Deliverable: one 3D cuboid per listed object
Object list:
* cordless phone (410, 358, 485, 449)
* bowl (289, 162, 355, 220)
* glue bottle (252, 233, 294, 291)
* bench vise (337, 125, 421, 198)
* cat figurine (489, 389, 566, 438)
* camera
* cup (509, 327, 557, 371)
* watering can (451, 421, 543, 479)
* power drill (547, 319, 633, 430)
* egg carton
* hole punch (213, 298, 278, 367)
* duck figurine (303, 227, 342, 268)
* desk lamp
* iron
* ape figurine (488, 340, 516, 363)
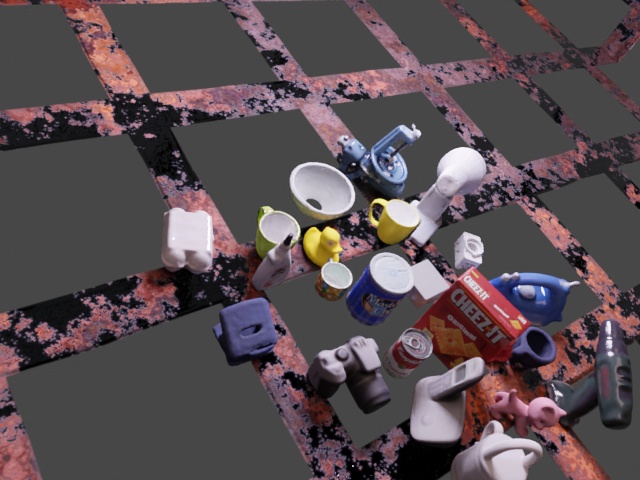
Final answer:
[{"bbox_3d":[0.254,0.313,1.109,0.094,0.185,0.147,21,48,-8],"label":"cordless phone"},{"bbox_3d":[-0.004,-0.106,1.400,0.168,0.074,0.167,13,50,-15],"label":"bowl"},{"bbox_3d":[-0.086,0.040,1.180,0.078,0.173,0.037,-23,66,-36],"label":"glue bottle"},{"bbox_3d":[0.149,-0.217,1.459,0.208,0.219,0.121,14,49,-13],"label":"bench vise"},{"bbox_3d":[0.444,0.357,1.207,0.128,0.117,0.067,33,48,4],"label":"cat figurine"},{"bbox_3d":[0.072,0.269,1.119,0.143,0.100,0.136,-14,61,-32],"label":"camera"},{"bbox_3d":[0.466,0.262,1.308,0.118,0.095,0.091,-8,58,-29],"label":"cup"},{"bbox_3d":[0.334,0.420,1.056,0.101,0.194,0.172,-1,54,-24],"label":"watering can"},{"bbox_3d":[0.592,0.312,1.248,0.076,0.208,0.229,16,49,-12],"label":"power drill"},{"bbox_3d":[-0.275,0.001,1.195,0.107,0.069,0.150,6,52,-20],"label":"egg carton"},{"bbox_3d":[-0.138,0.176,1.104,0.109,0.091,0.101,-15,61,-33],"label":"hole punch"},{"bbox_3d":[0.012,0.005,1.311,0.078,0.086,0.104,-24,66,-36],"label":"duck figurine"},{"bbox_3d":[0.314,-0.117,1.459,0.118,0.213,0.204,39,48,8],"label":"desk lamp"},{"bbox_3d":[0.496,0.124,1.400,0.259,0.141,0.118,11,50,-17],"label":"iron"},{"bbox_3d":[0.410,0.239,1.303,0.078,0.092,0.076,35,48,5],"label":"ape figurine"}]
